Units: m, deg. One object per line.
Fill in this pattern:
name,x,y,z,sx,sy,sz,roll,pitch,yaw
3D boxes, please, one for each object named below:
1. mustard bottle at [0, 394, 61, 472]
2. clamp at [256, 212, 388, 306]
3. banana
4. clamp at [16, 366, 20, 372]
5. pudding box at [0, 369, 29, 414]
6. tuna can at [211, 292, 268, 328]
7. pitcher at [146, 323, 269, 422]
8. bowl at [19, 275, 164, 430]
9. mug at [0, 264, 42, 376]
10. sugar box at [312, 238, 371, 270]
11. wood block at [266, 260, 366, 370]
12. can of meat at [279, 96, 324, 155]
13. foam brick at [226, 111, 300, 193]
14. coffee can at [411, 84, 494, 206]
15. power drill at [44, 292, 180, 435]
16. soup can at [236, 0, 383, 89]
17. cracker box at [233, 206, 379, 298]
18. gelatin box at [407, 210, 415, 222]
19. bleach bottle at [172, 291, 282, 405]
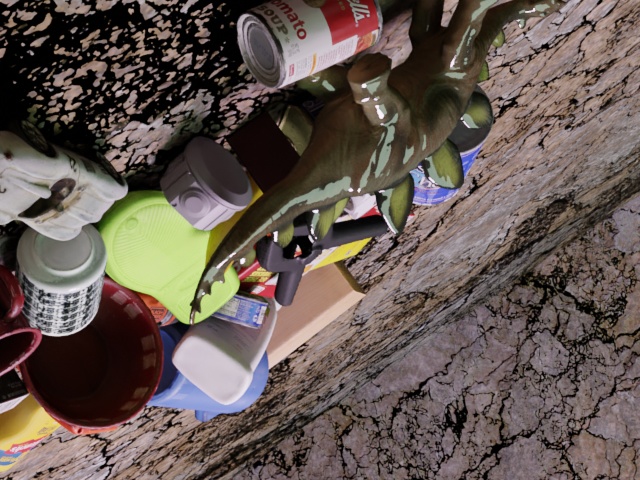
mustard bottle,-0.373,0.234,1.325,0.192,0.058,0.096,-39,165,15
clamp,-0.008,0.001,1.198,0.164,0.036,0.210,-36,158,2
banana,-0.073,-0.034,1.103,0.197,0.037,0.069,-57,148,-55
clamp,-0.291,0.144,1.253,0.171,0.039,0.120,-12,134,-51
pudding box,-0.348,0.132,1.014,0.039,0.090,0.113,-42,165,30
tuna can,-0.107,0.077,1.263,0.086,0.086,0.034,25,82,-73
pitcher,-0.170,0.158,1.439,0.145,0.149,0.242,-23,165,15
bowl,-0.243,0.117,1.094,0.161,0.162,0.055,-22,180,-41
mug,-0.299,0.067,0.935,0.117,0.081,0.093,-46,162,32
sugar box,0.006,0.001,1.469,0.175,0.048,0.093,-21,160,-46
wood block,-0.046,0.106,1.585,0.206,0.091,0.090,-38,166,8
can of meat,0.006,-0.114,1.106,0.083,0.057,0.102,-31,165,-27
foam brick,-0.048,-0.078,1.056,0.051,0.078,0.053,-35,163,0
coffee can,0.132,-0.114,1.223,0.102,0.103,0.140,-31,164,-16
power drill,-0.227,0.131,1.235,0.188,0.057,0.184,-62,157,6
soup can,-0.009,-0.173,0.874,0.102,0.068,0.069,-28,163,-25
cracker box,-0.021,-0.024,1.289,0.214,0.072,0.164,-37,163,10
gelatin box,0.080,-0.053,1.415,0.030,0.073,0.089,-41,164,22
bleach bottle,-0.098,0.108,1.374,0.068,0.102,0.250,-51,-179,27
